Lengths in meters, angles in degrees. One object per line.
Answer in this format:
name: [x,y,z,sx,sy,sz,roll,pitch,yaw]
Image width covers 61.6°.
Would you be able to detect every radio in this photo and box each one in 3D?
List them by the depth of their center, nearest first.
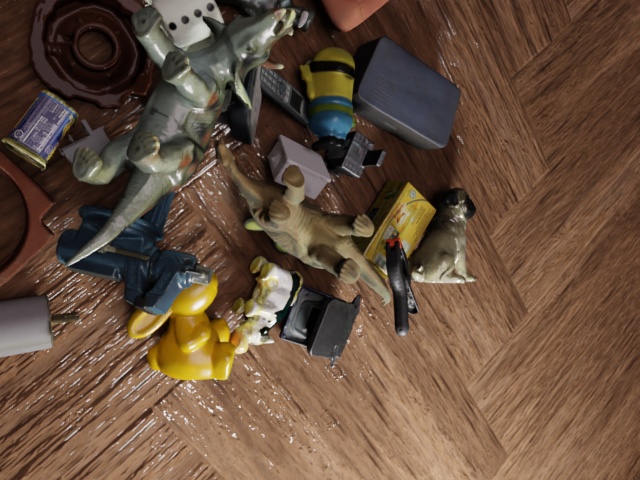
radio: [0.157,-0.273,1.021,0.229,0.073,0.131,22,84,-31]

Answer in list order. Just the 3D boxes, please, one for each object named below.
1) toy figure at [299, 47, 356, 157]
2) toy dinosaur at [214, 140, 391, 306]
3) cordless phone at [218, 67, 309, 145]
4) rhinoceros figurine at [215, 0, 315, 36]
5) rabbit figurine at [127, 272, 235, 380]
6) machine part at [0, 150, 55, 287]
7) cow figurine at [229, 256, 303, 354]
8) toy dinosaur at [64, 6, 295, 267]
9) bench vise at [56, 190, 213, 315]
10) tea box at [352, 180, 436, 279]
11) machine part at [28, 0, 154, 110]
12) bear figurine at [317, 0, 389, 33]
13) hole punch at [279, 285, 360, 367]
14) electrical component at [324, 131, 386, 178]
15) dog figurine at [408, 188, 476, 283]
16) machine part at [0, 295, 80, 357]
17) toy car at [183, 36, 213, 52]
toy figure: [0.021,-0.240,0.923,0.082,0.089,0.180,28,57,-66]
toy dinosaur: [-0.002,-0.003,0.886,0.471,0.199,0.105,41,74,-27]
cordless phone: [-0.082,-0.211,0.881,0.184,0.089,0.146,28,58,-44]
rhinoceros figurine: [-0.095,-0.394,0.862,0.190,0.073,0.112,9,90,-30]
rabbit figurine: [-0.208,0.118,0.832,0.162,0.122,0.173,7,113,-9]
machine part: [-0.468,-0.029,0.685,0.201,0.087,0.201,-48,117,-16]
cow figurine: [-0.095,0.121,0.927,0.098,0.068,0.167,26,83,-35]
toy dinosaur: [-0.188,-0.145,0.701,0.404,0.131,0.192,-59,158,5]
bench vise: [-0.246,-0.023,0.767,0.128,0.224,0.240,62,39,-68]
tea box: [0.137,-0.020,1.038,0.098,0.068,0.169,41,75,-29]
machine part: [-0.319,-0.272,0.760,0.179,0.056,0.179,-4,98,-28]
bear figurine: [0.019,-0.455,0.899,0.132,0.120,0.195,-45,109,-22]
hole punch: [0.000,0.150,0.980,0.115,0.092,0.142,26,81,-51]
electrical component: [0.060,-0.149,0.952,0.047,0.119,0.075,27,84,-29]
dog figurine: [0.238,-0.012,1.069,0.172,0.121,0.190,-1,92,-58]
machine part: [-0.452,0.123,0.715,0.243,0.079,0.079,-7,99,-29]
toy car: [-0.206,-0.240,0.826,0.073,0.056,0.201,25,83,-29]
